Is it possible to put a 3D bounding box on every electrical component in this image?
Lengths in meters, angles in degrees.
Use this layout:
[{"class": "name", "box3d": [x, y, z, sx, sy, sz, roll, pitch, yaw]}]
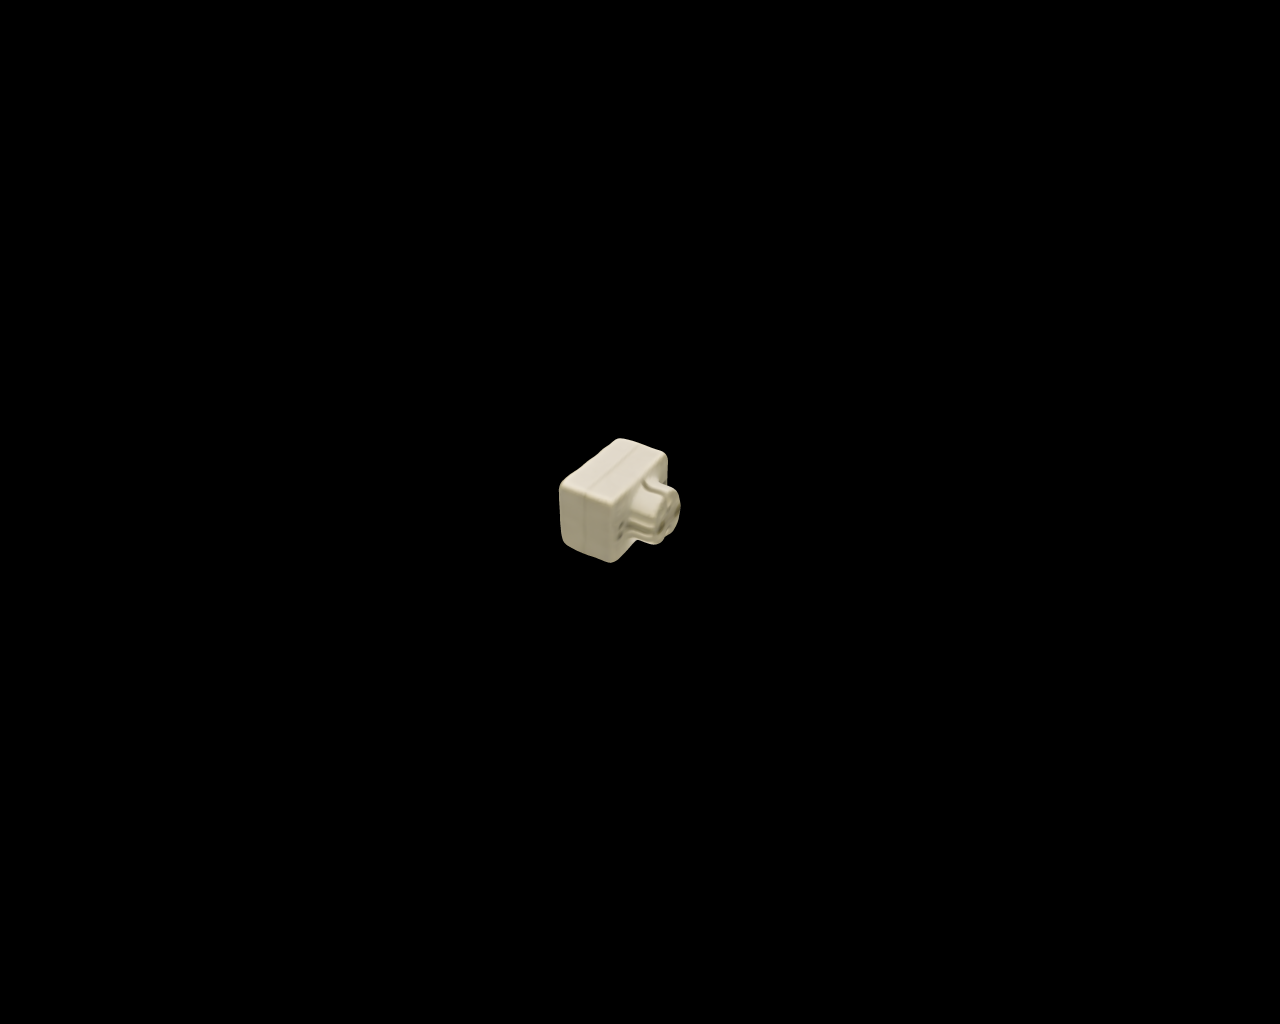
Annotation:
[{"class": "electrical component", "box3d": [0.001, -0.003, 0.650, 0.077, 0.047, 0.066, 20, 41, 25]}]
